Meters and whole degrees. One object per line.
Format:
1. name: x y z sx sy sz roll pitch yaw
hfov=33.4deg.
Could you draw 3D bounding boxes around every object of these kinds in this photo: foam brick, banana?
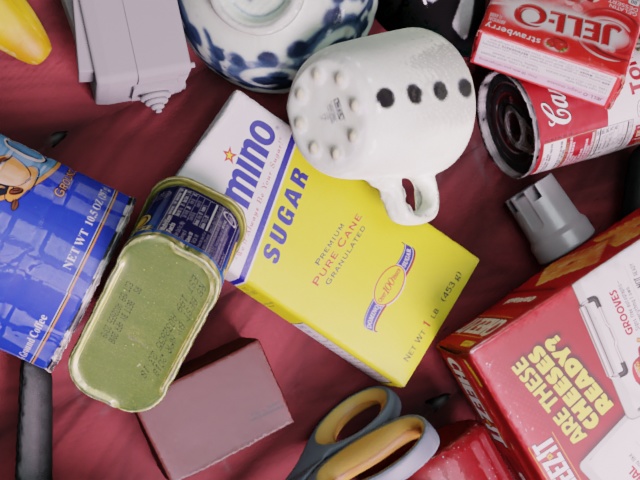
1. foam brick: -0.063 0.094 0.598 0.078 0.051 0.053 -24 93 -16
2. banana: -0.203 -0.190 0.592 0.069 0.037 0.198 -12 88 -15

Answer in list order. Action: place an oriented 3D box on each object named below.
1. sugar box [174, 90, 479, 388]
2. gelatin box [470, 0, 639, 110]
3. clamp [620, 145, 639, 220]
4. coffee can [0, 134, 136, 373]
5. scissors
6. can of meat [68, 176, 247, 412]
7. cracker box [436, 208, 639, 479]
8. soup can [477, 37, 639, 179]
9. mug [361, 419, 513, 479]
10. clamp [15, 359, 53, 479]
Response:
1. sugar box: -0.004 0.001 0.626 0.176 0.048 0.093 34 78 -11
2. gelatin box: 0.142 -0.124 0.631 0.089 0.030 0.073 20 55 9
3. clamp: 0.216 0.064 0.684 0.164 0.036 0.210 37 79 -9
4. coffee can: -0.180 -0.007 0.548 0.140 0.103 0.103 27 78 -12
5. scissors: -0.025 0.142 0.614 0.202 0.096 0.016 -27 112 13
6. can of meat: -0.084 0.028 0.554 0.057 0.084 0.102 26 110 -7
7. cracker box: 0.201 0.074 0.624 0.213 0.072 0.164 -32 94 -10
8. soup can: 0.159 -0.083 0.666 0.102 0.069 0.068 -16 89 -16
9. mug: 0.072 0.157 0.600 0.093 0.117 0.081 -28 88 13
10. clamp: -0.160 0.149 0.573 0.120 0.039 0.171 -39 100 -10
